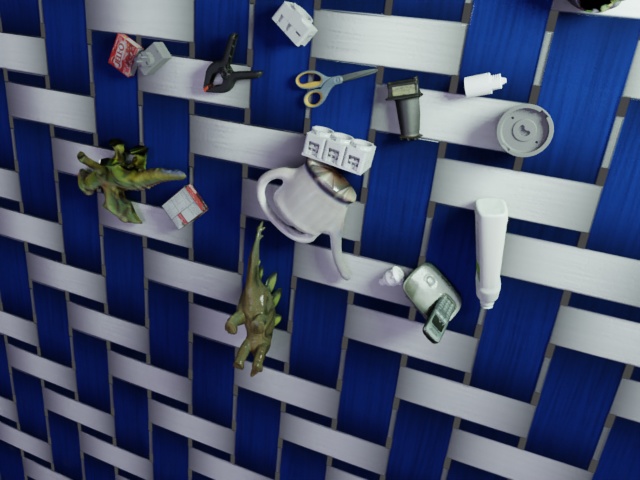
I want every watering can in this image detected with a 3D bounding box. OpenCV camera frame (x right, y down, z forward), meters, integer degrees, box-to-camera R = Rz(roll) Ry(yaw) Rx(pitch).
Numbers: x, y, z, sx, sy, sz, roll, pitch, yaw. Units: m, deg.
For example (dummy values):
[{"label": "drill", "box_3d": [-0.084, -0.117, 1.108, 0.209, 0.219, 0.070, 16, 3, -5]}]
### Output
[{"label": "watering can", "box_3d": [0.004, -0.064, 1.280, 0.346, 0.106, 0.221, 42, 119, -9]}]

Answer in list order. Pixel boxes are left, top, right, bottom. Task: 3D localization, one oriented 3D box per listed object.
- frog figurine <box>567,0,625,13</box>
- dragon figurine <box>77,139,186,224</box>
[{"label": "frog figurine", "box_3d": [0.516, -0.502, 0.932, 0.138, 0.121, 0.161, 16, 78, 25]}, {"label": "dragon figurine", "box_3d": [-0.557, -0.150, 1.495, 0.412, 0.125, 0.237, 20, 132, 17]}]
